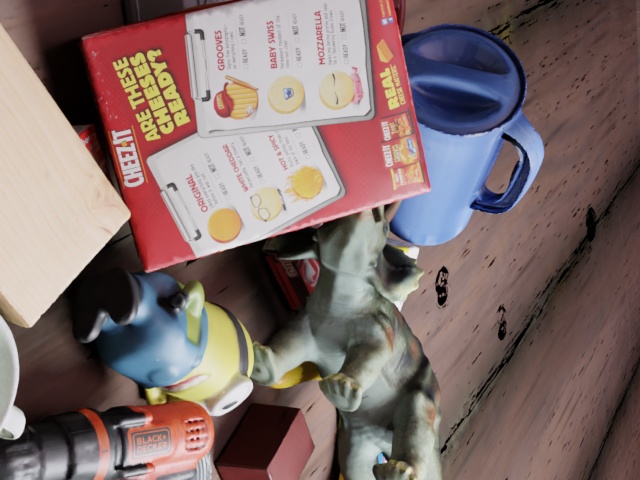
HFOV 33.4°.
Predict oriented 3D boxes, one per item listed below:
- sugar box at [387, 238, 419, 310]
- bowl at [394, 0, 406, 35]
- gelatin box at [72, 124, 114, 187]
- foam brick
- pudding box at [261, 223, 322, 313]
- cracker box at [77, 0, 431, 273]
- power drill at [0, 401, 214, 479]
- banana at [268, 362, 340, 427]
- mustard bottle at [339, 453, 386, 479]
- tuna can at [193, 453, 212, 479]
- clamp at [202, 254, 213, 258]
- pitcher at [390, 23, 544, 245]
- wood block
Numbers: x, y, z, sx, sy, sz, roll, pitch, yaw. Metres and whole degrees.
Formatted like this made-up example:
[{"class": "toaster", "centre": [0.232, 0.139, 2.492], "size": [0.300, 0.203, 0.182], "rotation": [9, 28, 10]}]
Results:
[{"class": "sugar box", "centre": [0.056, 0.045, 1.091], "size": [0.176, 0.048, 0.093], "rotation": [2, 106, -78]}, {"class": "bowl", "centre": [0.030, -0.246, 1.058], "size": [0.161, 0.055, 0.162], "rotation": [-9, 100, -63]}, {"class": "gelatin box", "centre": [-0.172, -0.025, 0.701], "size": [0.089, 0.030, 0.073], "rotation": [-52, 136, -50]}, {"class": "foam brick", "centre": [-0.047, 0.190, 0.940], "size": [0.078, 0.053, 0.051], "rotation": [-56, 138, -46]}, {"class": "pudding box", "centre": [-0.007, 0.001, 1.021], "size": [0.113, 0.039, 0.090], "rotation": [-66, 146, -37]}, {"class": "cracker box", "centre": [-0.044, -0.088, 0.750], "size": [0.072, 0.213, 0.164], "rotation": [-146, -139, -72]}, {"class": "power drill", "centre": [-0.143, 0.204, 0.705], "size": [0.184, 0.057, 0.187], "rotation": [0, 87, -47]}, {"class": "banana", "centre": [0.004, 0.135, 1.054], "size": [0.197, 0.037, 0.069], "rotation": [42, 55, -57]}, {"class": "mustard bottle", "centre": [0.056, 0.244, 1.142], "size": [0.096, 0.058, 0.191], "rotation": [51, 47, -53]}, {"class": "tuna can", "centre": [-0.120, 0.186, 0.816], "size": [0.086, 0.034, 0.086], "rotation": [-7, 98, -63]}, {"class": "clamp", "centre": [-0.066, -0.053, 0.878], "size": [0.120, 0.039, 0.171], "rotation": [-67, 171, 14]}, {"class": "pitcher", "centre": [0.130, -0.089, 1.097], "size": [0.243, 0.145, 0.149], "rotation": [95, -10, -60]}, {"class": "wood block", "centre": [-0.200, -0.062, 0.547], "size": [0.090, 0.090, 0.206], "rotation": [-53, 136, -26]}]
